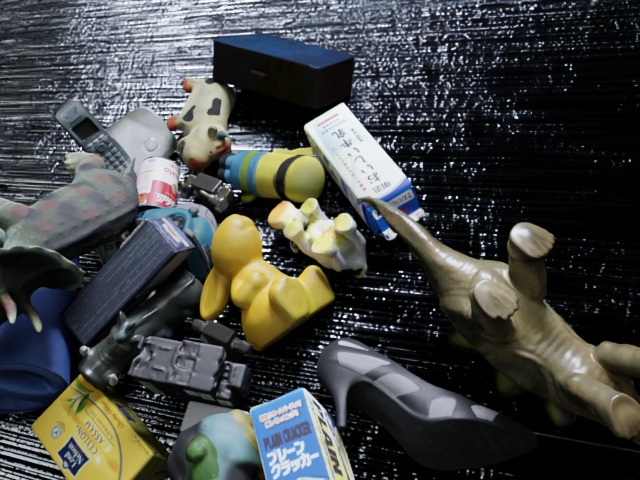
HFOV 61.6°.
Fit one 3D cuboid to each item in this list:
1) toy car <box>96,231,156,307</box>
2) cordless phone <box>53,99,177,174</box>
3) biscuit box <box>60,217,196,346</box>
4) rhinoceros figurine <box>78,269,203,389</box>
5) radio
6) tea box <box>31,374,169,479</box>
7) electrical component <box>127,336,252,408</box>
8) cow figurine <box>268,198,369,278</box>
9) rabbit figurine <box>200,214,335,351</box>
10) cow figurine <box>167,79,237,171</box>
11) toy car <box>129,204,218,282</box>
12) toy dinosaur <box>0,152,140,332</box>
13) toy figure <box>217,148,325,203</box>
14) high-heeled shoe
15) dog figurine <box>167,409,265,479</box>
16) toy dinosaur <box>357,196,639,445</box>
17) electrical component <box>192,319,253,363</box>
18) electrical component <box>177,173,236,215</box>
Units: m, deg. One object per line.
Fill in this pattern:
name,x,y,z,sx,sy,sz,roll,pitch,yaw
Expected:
toy car,-0.319,0.021,0.845,0.056,0.073,0.202,-36,57,-1
cordless phone,-0.348,-0.189,0.915,0.146,0.184,0.089,-41,53,-9
biscuit box,-0.264,0.057,0.732,0.202,0.059,0.063,-43,85,14
rhinoceros figurine,-0.234,0.123,0.727,0.190,0.112,0.073,-42,85,-19
radio,-0.062,-0.297,0.928,0.230,0.073,0.131,24,35,25
tea box,-0.279,0.262,0.692,0.170,0.068,0.098,32,72,29
electrical component,-0.155,0.169,0.676,0.134,0.114,0.058,10,65,5
cow figurine,-0.001,-0.004,0.763,0.068,0.098,0.168,-50,40,-10
rabbit figurine,-0.087,0.051,0.720,0.162,0.122,0.173,-36,86,37
cow figurine,-0.195,-0.200,0.938,0.127,0.085,0.195,-2,55,17
toy car,-0.210,-0.007,0.823,0.162,0.109,0.103,12,41,35
toy dinosaur,-0.329,-0.029,0.733,0.192,0.131,0.405,21,40,17
toy figure,-0.077,-0.097,0.835,0.180,0.082,0.089,10,35,20
high-heeled shoe,0.117,0.182,0.637,0.249,0.086,0.145,8,29,1
dog figurine,-0.073,0.309,0.542,0.108,0.191,0.219,-23,41,-5
toy dinosaur,0.193,0.080,0.573,0.105,0.198,0.472,-33,66,-14
electrical component,-0.125,0.135,0.705,0.094,0.063,0.021,18,57,26
electrical component,-0.180,-0.071,0.854,0.102,0.078,0.045,25,64,25
